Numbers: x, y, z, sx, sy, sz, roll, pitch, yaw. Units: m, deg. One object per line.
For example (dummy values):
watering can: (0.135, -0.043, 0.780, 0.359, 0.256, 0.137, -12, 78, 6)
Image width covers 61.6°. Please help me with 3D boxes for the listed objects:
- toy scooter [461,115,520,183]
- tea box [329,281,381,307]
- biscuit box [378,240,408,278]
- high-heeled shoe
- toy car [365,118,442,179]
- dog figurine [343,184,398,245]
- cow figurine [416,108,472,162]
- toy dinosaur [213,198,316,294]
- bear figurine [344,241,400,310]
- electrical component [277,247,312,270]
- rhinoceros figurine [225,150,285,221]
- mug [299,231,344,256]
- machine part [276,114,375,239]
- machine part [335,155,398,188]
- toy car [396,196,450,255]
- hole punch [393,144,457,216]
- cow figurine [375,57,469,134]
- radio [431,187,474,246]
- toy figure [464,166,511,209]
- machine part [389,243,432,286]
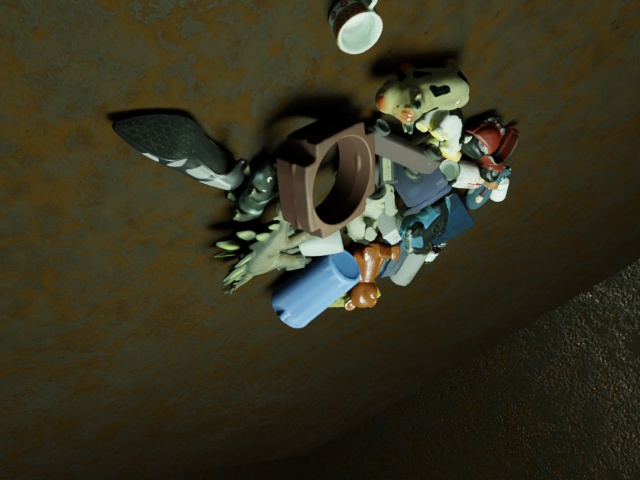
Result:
toy scooter: (0.402, -0.227, 1.241, 0.135, 0.075, 0.183, -50, 135, 1)
tea box: (0.084, 0.138, 1.571, 0.169, 0.098, 0.068, 4, 141, -42)
biscuit box: (0.215, 0.027, 1.525, 0.063, 0.059, 0.202, -8, 147, -24)
high-heeled shoe: (-0.242, -0.147, 0.938, 0.248, 0.086, 0.145, 17, 164, -27)
toy car: (0.161, -0.189, 1.111, 0.202, 0.053, 0.089, 17, 141, -25)
dog figurine: (0.115, -0.077, 1.281, 0.172, 0.121, 0.190, -50, 175, 3)
cow figurine: (0.276, -0.235, 1.146, 0.098, 0.068, 0.167, -55, 147, 2)
toy dinosaur: (-0.137, 0.029, 1.217, 0.198, 0.105, 0.471, -16, 159, -20)
bear figurine: (0.132, 0.102, 1.447, 0.120, 0.195, 0.132, 1, -173, -26)
electrical component: (-0.072, 0.044, 1.365, 0.102, 0.045, 0.078, -15, 121, -21)
rhinoceros figurine: (-0.107, -0.106, 1.067, 0.112, 0.073, 0.190, 11, 135, -43)
mug: (-0.003, -0.004, 1.300, 0.107, 0.081, 0.109, -15, 155, 3)
machine part: (0.014, -0.122, 1.017, 0.201, 0.087, 0.201, -34, 134, -37)
machine part: (0.099, -0.149, 1.161, 0.139, 0.039, 0.084, -10, 104, -11)
toy car: (0.235, -0.045, 1.284, 0.162, 0.103, 0.109, -41, 141, -23)
hole punch: (0.223, -0.139, 1.222, 0.142, 0.116, 0.092, -32, 141, 12)
cow figurine: (0.187, -0.263, 0.980, 0.195, 0.127, 0.085, -13, 145, -24)
radio: (0.320, -0.073, 1.434, 0.131, 0.073, 0.229, -32, 148, 14)
toy figure: (0.441, -0.143, 1.418, 0.058, 0.064, 0.154, 10, 139, -22)
machine part: (0.266, 0.061, 1.598, 0.079, 0.079, 0.243, -10, 146, -25)
